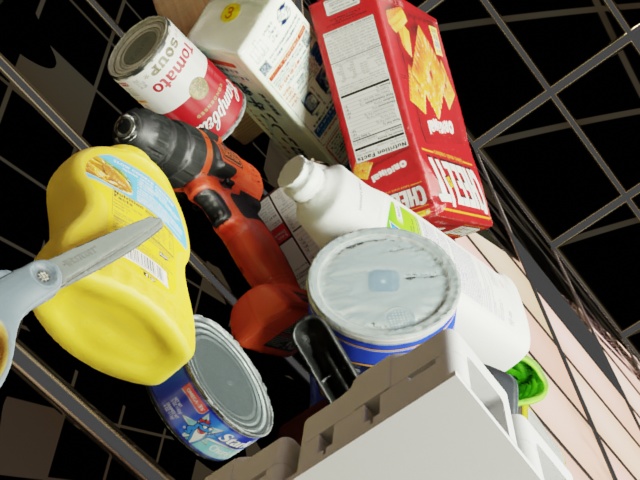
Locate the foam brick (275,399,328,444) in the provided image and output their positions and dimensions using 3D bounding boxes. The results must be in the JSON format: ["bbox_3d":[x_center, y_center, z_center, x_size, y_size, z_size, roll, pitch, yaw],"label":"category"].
[{"bbox_3d":[0.001,0.146,0.696,0.053,0.051,0.078,53,15,-7],"label":"foam brick"}]

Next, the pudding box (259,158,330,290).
[{"bbox_3d":[-0.006,0.001,0.912,0.113,0.090,0.039,59,17,16],"label":"pudding box"}]

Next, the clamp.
[{"bbox_3d":[0.051,0.157,0.642,0.210,0.036,0.164,56,8,-22],"label":"clamp"}]

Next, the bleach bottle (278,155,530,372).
[{"bbox_3d":[0.063,0.012,0.835,0.250,0.068,0.102,38,26,-30],"label":"bleach bottle"}]

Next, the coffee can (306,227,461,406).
[{"bbox_3d":[0.042,0.076,0.753,0.140,0.102,0.103,90,-14,-45],"label":"coffee can"}]

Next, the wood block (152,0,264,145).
[{"bbox_3d":[-0.098,-0.212,1.094,0.090,0.090,0.206,38,22,-49],"label":"wood block"}]

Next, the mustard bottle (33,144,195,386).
[{"bbox_3d":[-0.120,-0.004,0.639,0.096,0.058,0.191,38,22,-28],"label":"mustard bottle"}]

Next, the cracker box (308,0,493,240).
[{"bbox_3d":[0.078,-0.109,0.959,0.164,0.072,0.214,5,69,-64],"label":"cracker box"}]

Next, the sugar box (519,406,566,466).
[{"bbox_3d":[0.234,0.254,1.182,0.093,0.048,0.176,54,18,-3],"label":"sugar box"}]

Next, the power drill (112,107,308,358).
[{"bbox_3d":[-0.069,-0.007,0.803,0.188,0.057,0.184,61,16,23],"label":"power drill"}]

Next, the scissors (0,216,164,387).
[{"bbox_3d":[-0.150,0.011,0.496,0.096,0.016,0.201,42,35,-8],"label":"scissors"}]

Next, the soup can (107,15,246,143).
[{"bbox_3d":[-0.119,-0.131,0.894,0.102,0.068,0.068,43,19,-39],"label":"soup can"}]

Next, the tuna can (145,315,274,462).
[{"bbox_3d":[-0.068,0.090,0.645,0.086,0.034,0.086,49,16,-20],"label":"tuna can"}]
